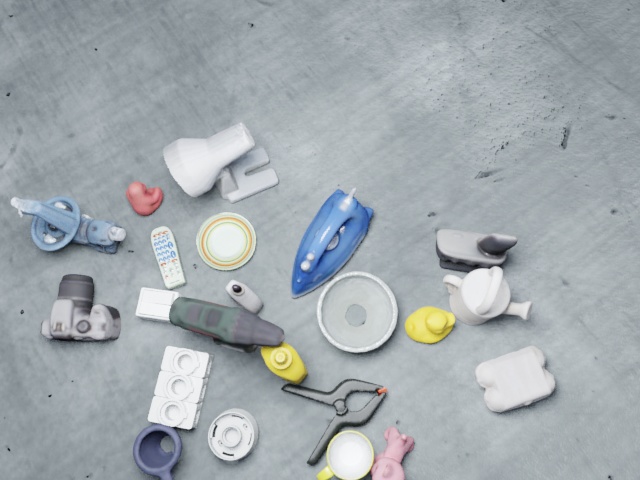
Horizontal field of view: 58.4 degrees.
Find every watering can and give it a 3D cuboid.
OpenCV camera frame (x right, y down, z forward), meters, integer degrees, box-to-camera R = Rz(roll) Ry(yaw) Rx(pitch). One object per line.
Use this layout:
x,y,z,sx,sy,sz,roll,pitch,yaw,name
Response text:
0.336,0.109,1.149,0.173,0.194,0.101,2,75,1,watering can

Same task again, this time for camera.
-0.498,0.141,1.191,0.143,0.101,0.137,0,75,0,camera

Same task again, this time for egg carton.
0.397,0.285,1.166,0.150,0.069,0.107,-19,75,-5,egg carton

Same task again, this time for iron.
0.011,0.004,1.206,0.118,0.141,0.258,31,77,8,iron

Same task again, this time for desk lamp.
-0.206,-0.163,1.215,0.203,0.213,0.118,-24,76,-6,desk lamp

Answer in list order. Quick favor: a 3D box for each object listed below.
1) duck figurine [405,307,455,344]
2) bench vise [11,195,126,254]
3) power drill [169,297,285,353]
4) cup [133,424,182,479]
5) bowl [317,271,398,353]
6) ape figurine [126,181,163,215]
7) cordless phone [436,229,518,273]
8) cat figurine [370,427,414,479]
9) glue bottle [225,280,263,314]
0.231,0.173,1.188,0.104,0.086,0.077,-10,75,-2,duck figurine
-0.515,-0.045,1.180,0.207,0.220,0.121,-8,75,-2,bench vise
-0.172,0.171,1.126,0.229,0.208,0.076,14,75,4,power drill
-0.302,0.418,1.118,0.092,0.095,0.117,-23,76,-6,cup
0.076,0.155,1.199,0.167,0.075,0.167,0,75,0,bowl
-0.393,-0.099,1.261,0.077,0.092,0.076,17,75,5,ape figurine
0.321,0.006,1.182,0.147,0.185,0.094,6,75,2,cordless phone
0.139,0.430,1.102,0.067,0.118,0.128,25,76,7,cat figurine
-0.160,0.110,1.161,0.078,0.173,0.037,33,77,9,glue bottle
